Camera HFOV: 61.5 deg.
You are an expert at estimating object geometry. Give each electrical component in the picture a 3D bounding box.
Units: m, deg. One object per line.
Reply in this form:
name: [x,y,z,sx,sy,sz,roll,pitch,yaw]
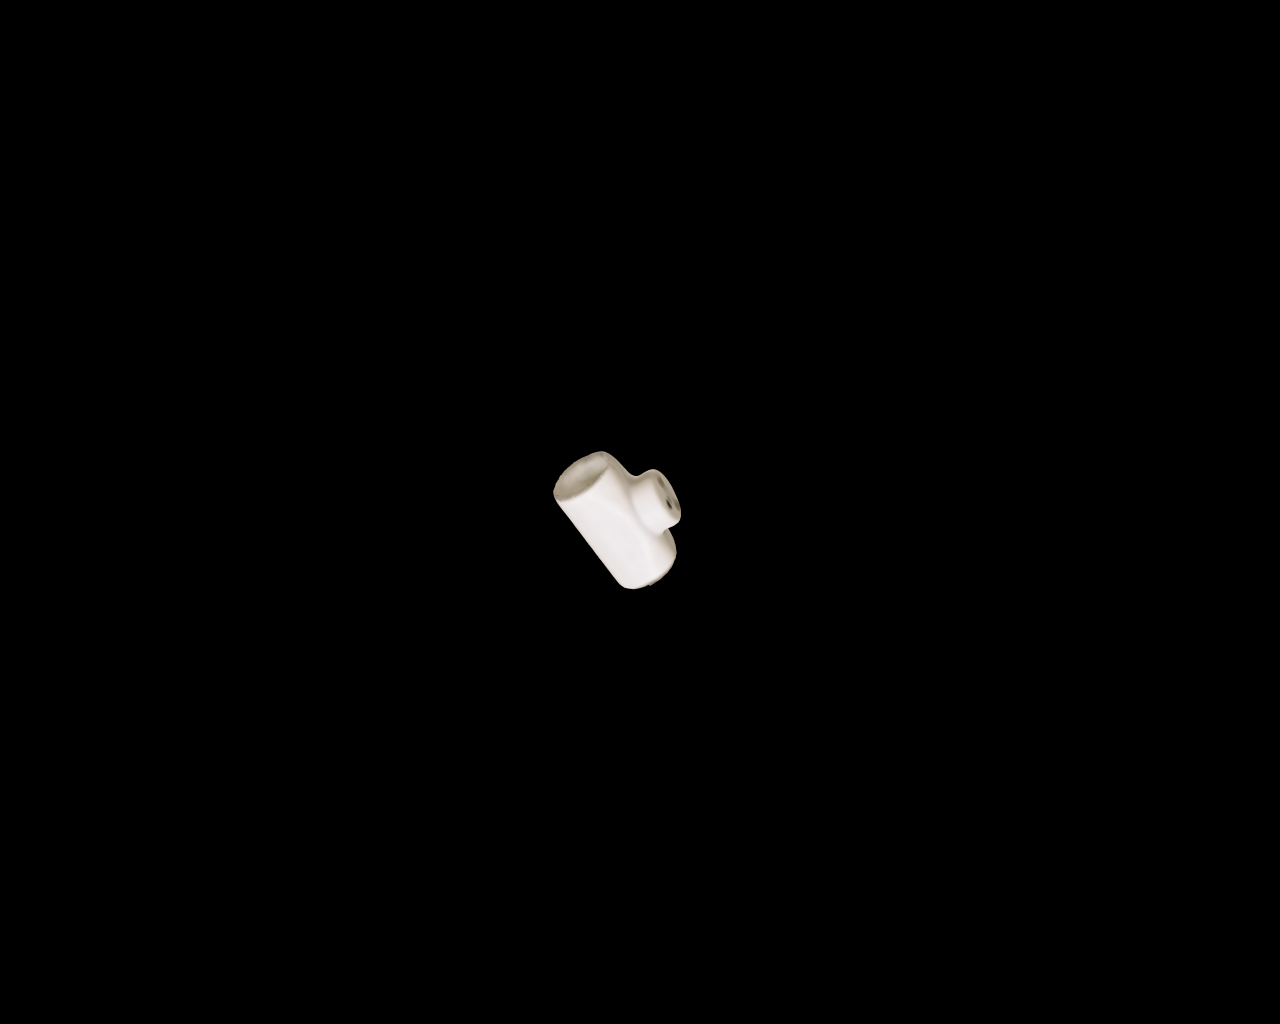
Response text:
electrical component: [0.001,-0.003,0.650,0.079,0.077,0.044,-28,28,16]
